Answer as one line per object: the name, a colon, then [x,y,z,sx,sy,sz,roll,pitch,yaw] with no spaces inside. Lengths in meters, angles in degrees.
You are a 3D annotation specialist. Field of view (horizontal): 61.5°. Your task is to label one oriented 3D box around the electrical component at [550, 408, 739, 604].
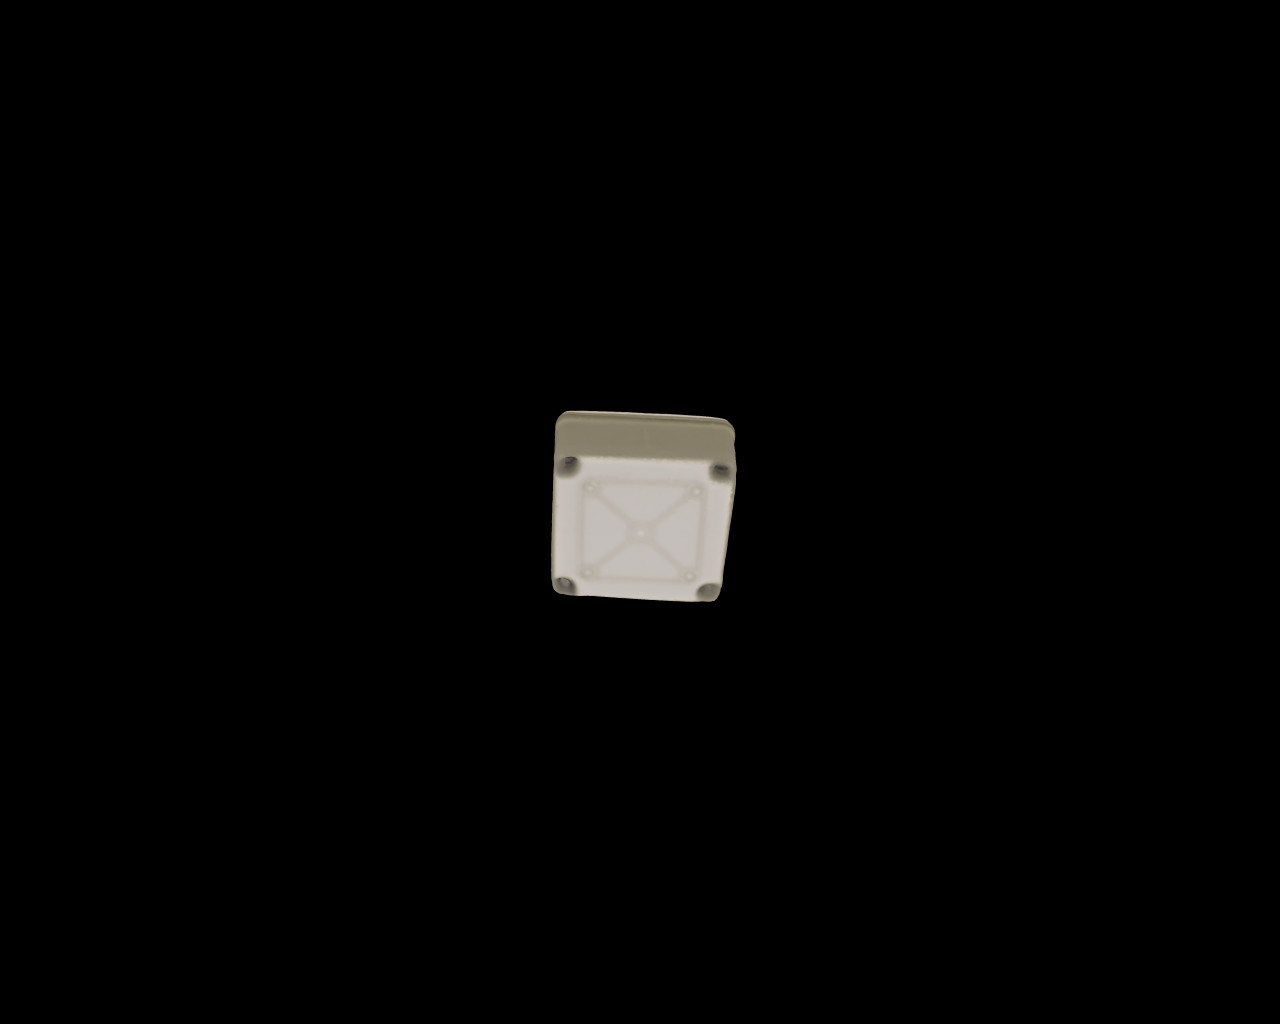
electrical component: [0.001,-0.003,0.650,0.109,0.108,0.056,3,35,-2]
